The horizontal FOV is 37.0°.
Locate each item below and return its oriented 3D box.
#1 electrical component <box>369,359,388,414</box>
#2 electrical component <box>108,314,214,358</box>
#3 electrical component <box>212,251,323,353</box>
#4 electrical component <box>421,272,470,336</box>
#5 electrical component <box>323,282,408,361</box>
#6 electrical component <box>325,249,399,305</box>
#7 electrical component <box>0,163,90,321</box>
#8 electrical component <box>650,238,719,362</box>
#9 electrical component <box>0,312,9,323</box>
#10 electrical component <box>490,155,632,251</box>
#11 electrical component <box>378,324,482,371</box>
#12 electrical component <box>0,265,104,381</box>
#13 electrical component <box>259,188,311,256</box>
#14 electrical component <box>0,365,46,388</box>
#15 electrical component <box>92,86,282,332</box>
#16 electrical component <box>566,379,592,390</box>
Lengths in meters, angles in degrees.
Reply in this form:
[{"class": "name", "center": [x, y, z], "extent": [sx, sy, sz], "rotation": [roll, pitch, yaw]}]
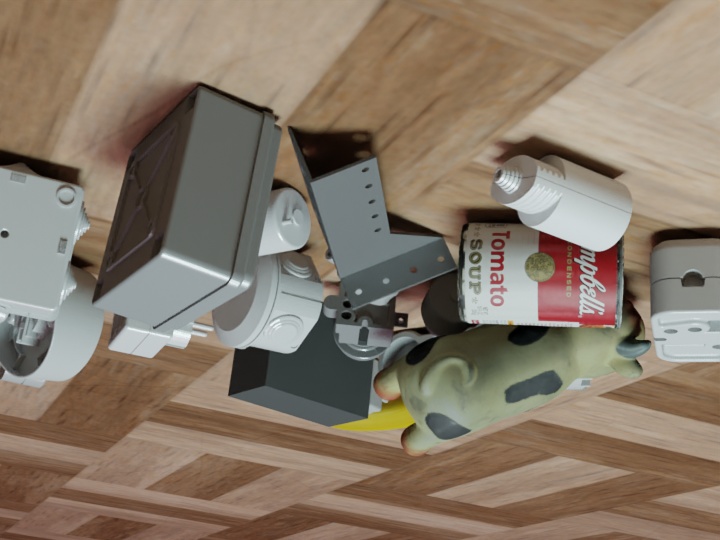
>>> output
[{"class": "electrical component", "center": [-0.004, 0.114, 1.014], "extent": [0.066, 0.047, 0.077], "rotation": [-12, 152, 35]}, {"class": "electrical component", "center": [-0.160, 0.043, 0.886], "extent": [0.077, 0.047, 0.066], "rotation": [14, 156, -21]}, {"class": "electrical component", "center": [-0.068, 0.019, 0.767], "extent": [0.051, 0.080, 0.080], "rotation": [16, 156, -35]}, {"class": "electrical component", "center": [0.066, 0.032, 0.812], "extent": [0.040, 0.040, 0.078], "rotation": [8, 157, -5]}, {"class": "electrical component", "center": [0.004, 0.041, 0.845], "extent": [0.066, 0.048, 0.055], "rotation": [6, 150, 0]}, {"class": "electrical component", "center": [0.000, 0.000, 0.762], "extent": [0.035, 0.035, 0.061], "rotation": [-15, 147, 40]}, {"class": "electrical component", "center": [-0.229, -0.020, 0.690], "extent": [0.100, 0.099, 0.048], "rotation": [13, 169, -17]}, {"class": "electrical component", "center": [0.224, 0.018, 0.718], "extent": [0.054, 0.059, 0.095], "rotation": [-2, 156, 18]}, {"class": "electrical component", "center": [-0.298, 0.006, 0.792], "extent": [0.057, 0.078, 0.113], "rotation": [26, 150, -33]}, {"class": "electrical component", "center": [0.112, -0.043, 0.622], "extent": [0.081, 0.043, 0.043], "rotation": [18, 154, -26]}, {"class": "electrical component", "center": [0.091, 0.081, 0.908], "extent": [0.138, 0.052, 0.074], "rotation": [-12, 152, 36]}, {"class": "electrical component", "center": [-0.246, 0.036, 0.831], "extent": [0.099, 0.099, 0.064], "rotation": [-13, 157, 38]}, {"class": "electrical component", "center": [-0.069, -0.029, 0.702], "extent": [0.078, 0.040, 0.040], "rotation": [-9, 153, 32]}, {"class": "electrical component", "center": [-0.305, 0.064, 0.962], "extent": [0.074, 0.052, 0.138], "rotation": [17, 155, -24]}, {"class": "electrical component", "center": [-0.100, -0.032, 0.617], "extent": [0.056, 0.108, 0.109], "rotation": [22, 153, -27]}, {"class": "electrical component", "center": [0.171, 0.084, 0.915], "extent": [0.046, 0.040, 0.040], "rotation": [2, 158, -6]}]
